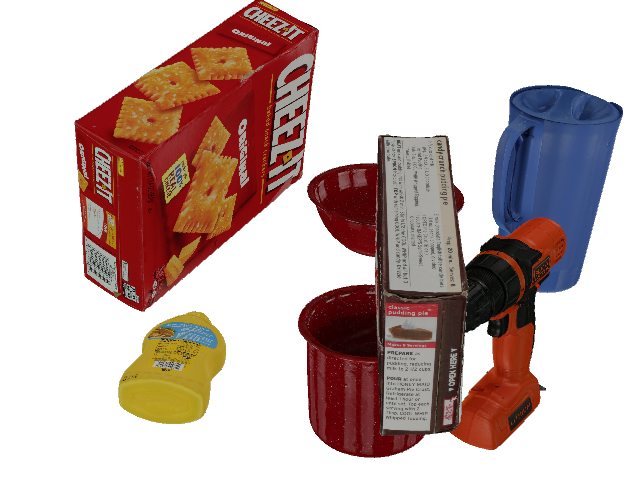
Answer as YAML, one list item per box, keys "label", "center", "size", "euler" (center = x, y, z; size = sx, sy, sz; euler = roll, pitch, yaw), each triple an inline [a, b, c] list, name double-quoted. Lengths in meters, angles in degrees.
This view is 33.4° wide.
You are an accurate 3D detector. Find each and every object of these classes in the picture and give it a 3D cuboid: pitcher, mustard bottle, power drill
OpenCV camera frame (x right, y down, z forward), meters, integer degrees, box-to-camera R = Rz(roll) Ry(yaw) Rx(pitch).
- label: "pitcher"
  center: [0.277, -0.059, 1.315]
  size: [0.149, 0.243, 0.145]
  euler: [5, 27, 2]
- label: "mustard bottle"
  center: [-0.159, 0.134, 1.221]
  size: [0.096, 0.058, 0.191]
  euler: [6, 25, 5]
- label: "power drill"
  center: [0.155, 0.089, 0.943]
  size: [0.057, 0.188, 0.184]
  euler: [22, 34, 32]

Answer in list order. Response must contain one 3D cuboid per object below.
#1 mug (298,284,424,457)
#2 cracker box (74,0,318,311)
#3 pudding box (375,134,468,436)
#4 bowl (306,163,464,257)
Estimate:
- label: "mug"
  center: [0.040, 0.082, 0.705]
  size: [0.093, 0.081, 0.117]
  euler: [18, 33, 32]
- label: "cracker box"
  center: [-0.092, -0.068, 0.839]
  size: [0.072, 0.164, 0.213]
  euler: [31, 49, 20]
- label: "pudding box"
  center: [0.044, 0.019, 0.490]
  size: [0.039, 0.090, 0.113]
  euler: [-2, 41, 1]
- label: "bowl"
  center: [0.065, -0.026, 1.107]
  size: [0.162, 0.055, 0.162]
  euler: [3, 26, -2]
